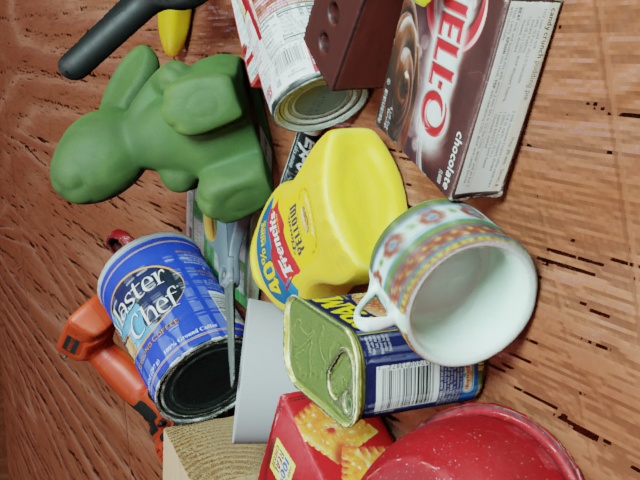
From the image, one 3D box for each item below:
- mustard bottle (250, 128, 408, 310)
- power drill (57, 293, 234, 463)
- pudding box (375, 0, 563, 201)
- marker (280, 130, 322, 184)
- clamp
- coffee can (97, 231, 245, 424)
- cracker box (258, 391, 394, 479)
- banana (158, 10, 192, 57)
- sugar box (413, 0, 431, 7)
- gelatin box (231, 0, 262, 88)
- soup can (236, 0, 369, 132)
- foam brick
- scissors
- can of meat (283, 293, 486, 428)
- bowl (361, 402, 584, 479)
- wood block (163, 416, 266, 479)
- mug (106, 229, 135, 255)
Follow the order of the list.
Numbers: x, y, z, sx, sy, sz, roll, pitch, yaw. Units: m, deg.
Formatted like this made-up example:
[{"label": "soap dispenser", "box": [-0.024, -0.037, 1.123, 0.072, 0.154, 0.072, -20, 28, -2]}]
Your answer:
[{"label": "mustard bottle", "box": [-0.005, 0.001, 0.735, 0.192, 0.058, 0.096, 140, 121, -63]}, {"label": "power drill", "box": [-0.169, 0.138, 1.038, 0.187, 0.057, 0.185, 48, 149, 2]}, {"label": "pudding box", "box": [0.074, -0.091, 0.558, 0.090, 0.039, 0.113, -126, 38, -50]}, {"label": "marker", "box": [-0.011, -0.069, 0.781, 0.121, 0.020, 0.020, 110, 146, -44]}, {"label": "clamp", "box": [-0.129, -0.212, 0.875, 0.210, 0.036, 0.164, -4, 60, 39]}, {"label": "coffee can", "box": [-0.123, 0.075, 0.939, 0.140, 0.102, 0.103, 53, 142, 38]}, {"label": "cracker box", "box": [0.023, 0.227, 0.702, 0.214, 0.072, 0.164, -119, 32, -41]}, {"label": "banana", "box": [-0.122, -0.241, 0.976, 0.198, 0.037, 0.069, 139, 123, -62]}, {"label": "sugar box", "box": [0.038, -0.203, 0.563, 0.093, 0.048, 0.176, -44, 41, 13]}, {"label": "gelatin box", "box": [-0.036, -0.169, 0.806, 0.073, 0.030, 0.089, 134, 127, -58]}, {"label": "soup can", "box": [-0.013, -0.132, 0.710, 0.069, 0.068, 0.102, 124, 135, -55]}, {"label": "foam brick", "box": [0.030, -0.134, 0.632, 0.078, 0.051, 0.053, 110, 146, -45]}, {"label": "scissors", "box": [-0.066, 0.011, 0.863, 0.096, 0.016, 0.202, -55, 35, 36]}, {"label": "can of meat", "box": [0.036, 0.064, 0.621, 0.102, 0.083, 0.057, -153, 61, -63]}, {"label": "bowl", "box": [0.061, 0.160, 0.545, 0.162, 0.055, 0.162, -21, 62, 44]}, {"label": "wood block", "box": [-0.085, 0.268, 0.935, 0.091, 0.090, 0.206, -138, 47, -57]}, {"label": "mug", "box": [-0.176, 0.039, 1.083, 0.117, 0.093, 0.082, 59, 152, -8]}]
